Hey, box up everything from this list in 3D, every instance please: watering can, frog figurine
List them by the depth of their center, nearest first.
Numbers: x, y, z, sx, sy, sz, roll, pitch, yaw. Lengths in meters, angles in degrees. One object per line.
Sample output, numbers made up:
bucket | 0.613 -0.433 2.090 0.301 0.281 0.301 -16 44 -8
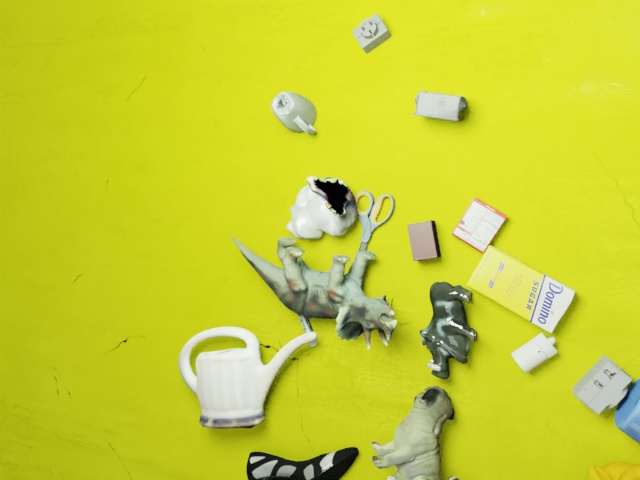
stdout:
frog figurine | 0.003 -0.056 1.119 0.138 0.125 0.156 38 137 7
watering can | -0.162 0.305 1.142 0.347 0.104 0.225 -6 87 19
